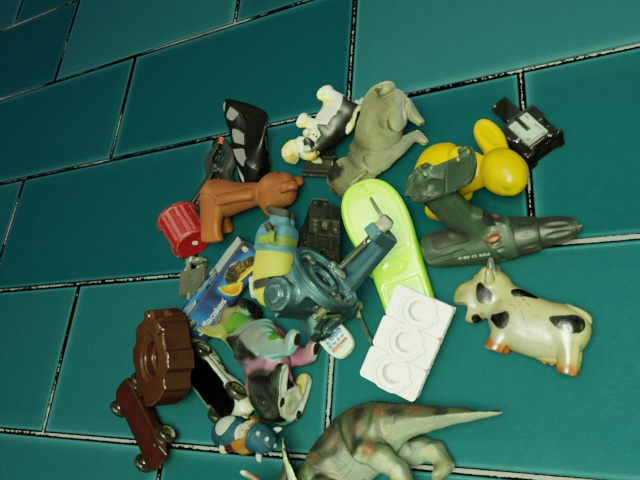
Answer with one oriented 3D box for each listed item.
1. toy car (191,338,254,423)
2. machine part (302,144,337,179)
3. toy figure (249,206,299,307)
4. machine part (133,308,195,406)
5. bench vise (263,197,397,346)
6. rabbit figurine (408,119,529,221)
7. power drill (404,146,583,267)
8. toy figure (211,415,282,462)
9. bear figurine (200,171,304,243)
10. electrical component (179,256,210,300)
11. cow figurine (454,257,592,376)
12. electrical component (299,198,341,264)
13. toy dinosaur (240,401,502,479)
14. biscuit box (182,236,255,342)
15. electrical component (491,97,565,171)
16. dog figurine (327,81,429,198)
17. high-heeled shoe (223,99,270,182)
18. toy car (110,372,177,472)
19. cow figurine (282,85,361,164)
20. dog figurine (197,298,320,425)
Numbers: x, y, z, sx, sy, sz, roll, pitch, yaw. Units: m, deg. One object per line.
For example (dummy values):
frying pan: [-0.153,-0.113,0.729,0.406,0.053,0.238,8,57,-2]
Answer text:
toy car: [-0.194,0.258,0.972,0.202,0.056,0.073,38,96,35]
machine part: [0.009,-0.185,1.067,0.084,0.039,0.139,7,73,38]
toy figure: [-0.079,0.032,0.967,0.089,0.082,0.180,0,77,54]
machine part: [-0.288,0.213,0.974,0.179,0.056,0.179,-5,83,52]
bench vise: [0.037,0.058,0.815,0.240,0.223,0.129,-48,44,19]
rabbit figurine: [0.254,-0.107,0.861,0.173,0.121,0.162,4,49,45]
power drill: [0.237,-0.042,0.790,0.232,0.207,0.086,-18,49,33]
toy figure: [-0.119,0.304,0.835,0.154,0.057,0.064,-21,52,51]
bear figurine: [-0.130,-0.068,1.052,0.196,0.120,0.131,-1,104,3]
electrical component: [-0.252,0.079,1.085,0.078,0.045,0.102,-7,66,23]
cow figurine: [0.284,0.104,0.771,0.195,0.085,0.127,17,83,34]
electrical component: [-0.002,-0.003,0.945,0.058,0.115,0.134,6,65,-12]
toy dinosaur: [0.053,0.316,0.787,0.405,0.131,0.192,-40,57,0]
biscuit box: [-0.188,0.092,1.023,0.202,0.062,0.059,-54,22,0]
electrical component: [0.334,-0.181,0.889,0.075,0.047,0.119,-42,56,6]
dog figurine: [0.079,-0.171,0.950,0.190,0.172,0.121,-41,45,-3]
high-heeled shoe: [-0.169,-0.212,1.171,0.249,0.086,0.145,49,127,51]
toy car: [-0.330,0.339,1.008,0.089,0.053,0.202,-52,52,5]
cow figurine: [0.005,-0.201,1.017,0.098,0.068,0.167,38,93,27]
dog figurine: [-0.119,0.201,0.930,0.219,0.108,0.191,7,75,34]
